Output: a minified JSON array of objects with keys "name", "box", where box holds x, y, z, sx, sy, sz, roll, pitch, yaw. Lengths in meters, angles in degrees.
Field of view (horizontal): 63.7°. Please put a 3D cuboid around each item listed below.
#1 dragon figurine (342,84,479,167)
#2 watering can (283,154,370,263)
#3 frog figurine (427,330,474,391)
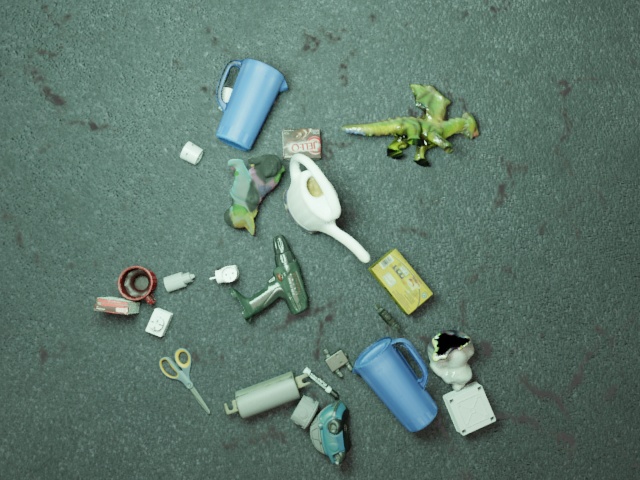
[{"name":"dragon figurine","box":[0.287,-0.364,1.545,0.410,0.120,0.247,18,66,-4]},{"name":"watering can","box":[0.004,-0.071,1.415,0.105,0.221,0.349,-28,86,-24]},{"name":"frog figurine","box":[0.380,0.339,1.463,0.138,0.124,0.156,-38,124,-14]}]
